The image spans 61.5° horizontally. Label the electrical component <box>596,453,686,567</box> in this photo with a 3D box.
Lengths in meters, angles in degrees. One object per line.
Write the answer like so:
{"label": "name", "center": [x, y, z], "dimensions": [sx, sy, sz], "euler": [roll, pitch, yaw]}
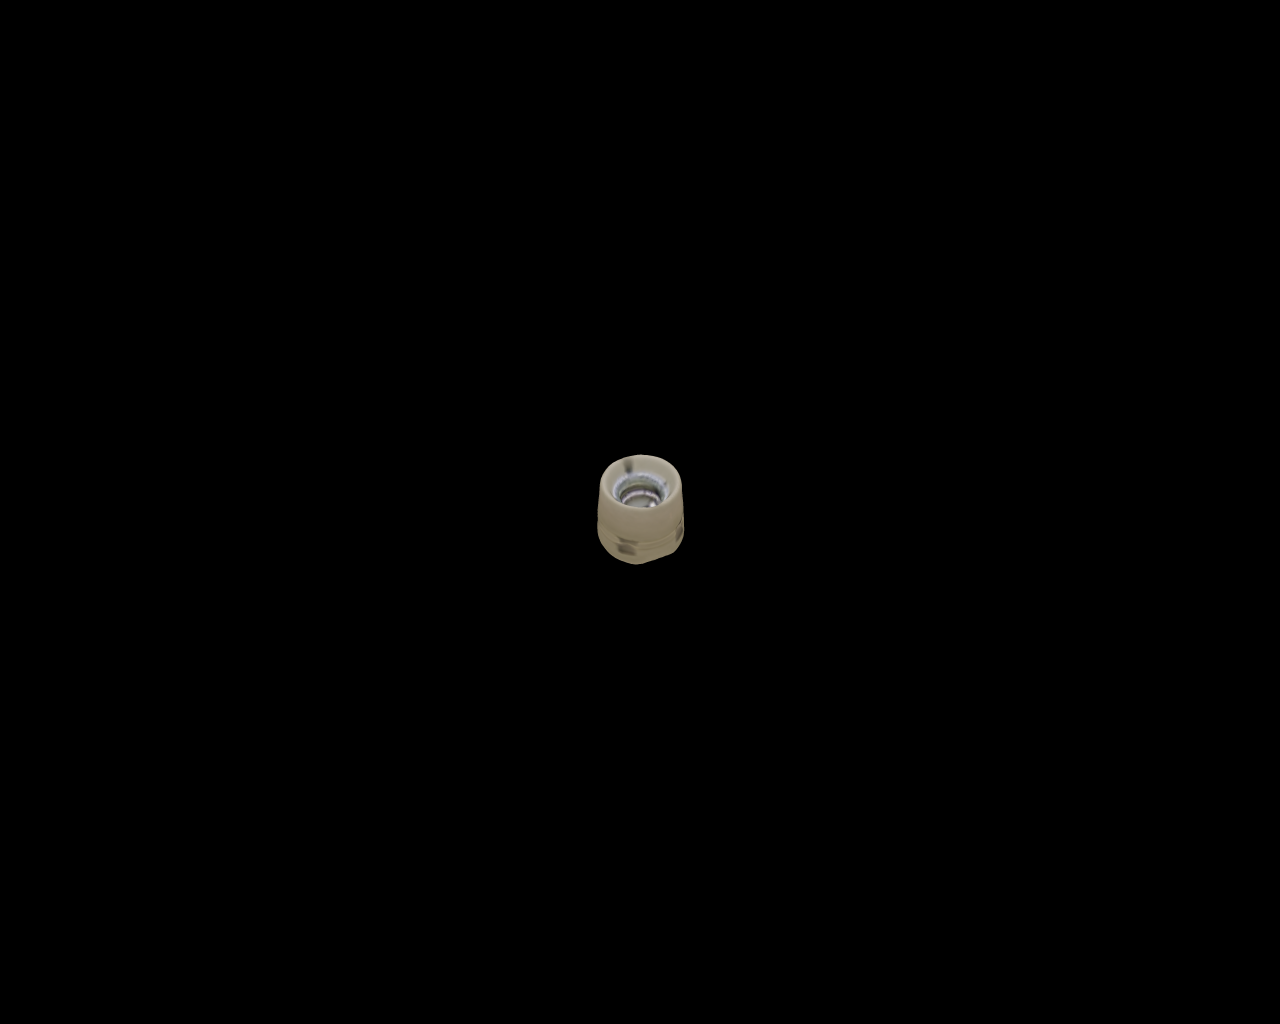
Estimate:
{"label": "electrical component", "center": [0.001, -0.003, 0.650], "dimensions": [0.055, 0.055, 0.047], "euler": [0, -43, 0]}
